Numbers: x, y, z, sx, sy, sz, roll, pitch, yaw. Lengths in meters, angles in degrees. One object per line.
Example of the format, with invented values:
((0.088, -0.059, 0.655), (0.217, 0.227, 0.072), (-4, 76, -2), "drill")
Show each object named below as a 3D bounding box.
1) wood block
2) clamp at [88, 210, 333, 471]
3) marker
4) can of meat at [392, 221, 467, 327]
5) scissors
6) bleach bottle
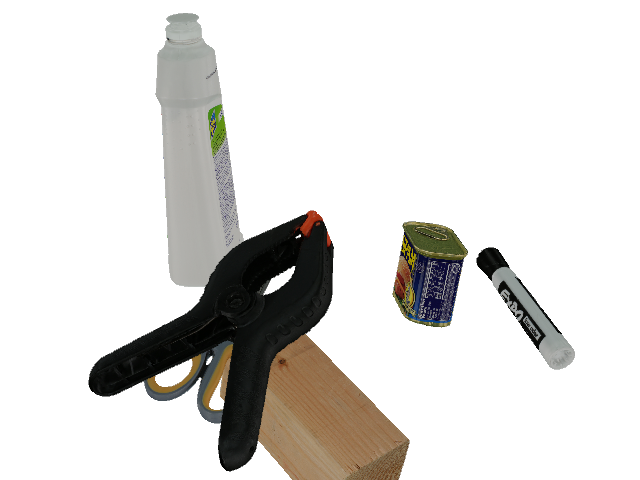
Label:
((-0.010, 0.190, 1.148), (0.090, 0.090, 0.206), (-23, 50, -32), "wood block")
((-0.041, 0.055, 0.626), (0.120, 0.171, 0.039), (34, -21, 32), "clamp")
((0.137, 0.042, 0.726), (0.020, 0.020, 0.121), (0, 33, -20), "marker")
((0.115, 0.036, 1.146), (0.057, 0.084, 0.102), (6, 18, -9), "can of meat")
((-0.084, 0.065, 0.868), (0.096, 0.016, 0.201), (-2, 42, 7), "scissors")
((-0.115, -0.086, 0.987), (0.068, 0.251, 0.102), (1, 29, 4), "bleach bottle")
